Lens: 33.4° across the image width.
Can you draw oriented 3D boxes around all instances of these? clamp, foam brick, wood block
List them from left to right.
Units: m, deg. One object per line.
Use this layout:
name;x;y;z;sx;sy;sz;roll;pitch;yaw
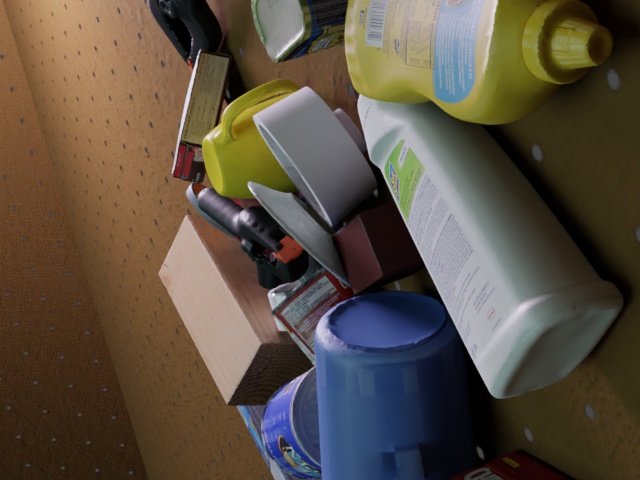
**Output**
clamp;-0.139;-0.246;1.076;0.165;0.036;0.210;31;156;34
wood block;-0.086;0.074;1.154;0.206;0.090;0.091;55;128;40
clamp;-0.059;-0.005;0.978;0.120;0.039;0.172;45;164;-9
foam brick;0.049;0.004;0.809;0.051;0.053;0.078;69;161;8

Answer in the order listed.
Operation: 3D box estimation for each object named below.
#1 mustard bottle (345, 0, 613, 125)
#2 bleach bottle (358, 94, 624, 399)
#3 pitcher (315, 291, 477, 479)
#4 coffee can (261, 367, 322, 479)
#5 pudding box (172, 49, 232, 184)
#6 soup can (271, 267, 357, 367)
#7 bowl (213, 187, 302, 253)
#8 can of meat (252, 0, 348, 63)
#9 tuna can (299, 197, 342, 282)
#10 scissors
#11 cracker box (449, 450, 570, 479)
mustard bottle;0.084;-0.113;0.578;0.192;0.058;0.096;27;111;58
bleach bottle;0.086;-0.032;0.665;0.103;0.068;0.251;107;143;-52
pitcher;0.062;0.171;0.817;0.149;0.144;0.243;15;122;40
coffee can;0.008;0.170;1.002;0.103;0.102;0.140;68;161;9
pudding box;-0.123;-0.128;1.113;0.090;0.039;0.113;124;156;-66
soup can;0.015;0.080;0.913;0.102;0.068;0.069;50;158;7
bowl;-0.069;-0.050;1.086;0.162;0.055;0.162;162;90;-72
can of meat;0.008;-0.161;0.723;0.102;0.083;0.057;163;89;-72
tuna can;-0.007;0.001;0.991;0.086;0.033;0.086;54;155;40
scissors;-0.062;0.006;1.157;0.202;0.096;0.016;42;112;8
cracker box;0.165;0.269;0.705;0.164;0.072;0.214;17;123;67
